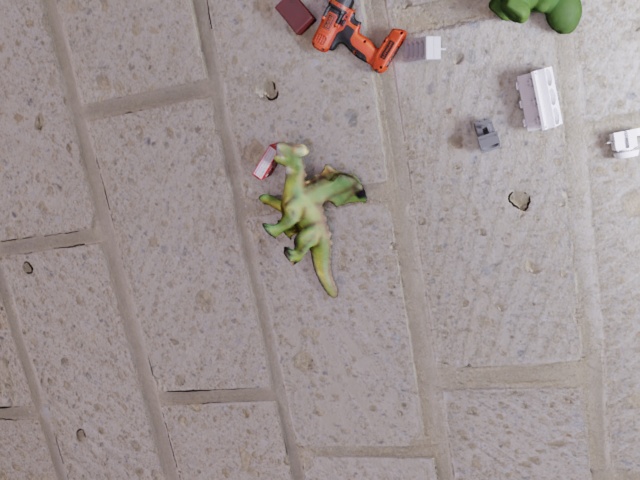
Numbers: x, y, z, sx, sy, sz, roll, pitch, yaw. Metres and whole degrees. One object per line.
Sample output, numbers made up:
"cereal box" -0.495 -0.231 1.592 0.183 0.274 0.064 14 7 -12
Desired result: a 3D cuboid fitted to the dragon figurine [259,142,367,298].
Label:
"dragon figurine" 0.004 -0.063 1.248 0.241 0.124 0.405 -35 110 13
